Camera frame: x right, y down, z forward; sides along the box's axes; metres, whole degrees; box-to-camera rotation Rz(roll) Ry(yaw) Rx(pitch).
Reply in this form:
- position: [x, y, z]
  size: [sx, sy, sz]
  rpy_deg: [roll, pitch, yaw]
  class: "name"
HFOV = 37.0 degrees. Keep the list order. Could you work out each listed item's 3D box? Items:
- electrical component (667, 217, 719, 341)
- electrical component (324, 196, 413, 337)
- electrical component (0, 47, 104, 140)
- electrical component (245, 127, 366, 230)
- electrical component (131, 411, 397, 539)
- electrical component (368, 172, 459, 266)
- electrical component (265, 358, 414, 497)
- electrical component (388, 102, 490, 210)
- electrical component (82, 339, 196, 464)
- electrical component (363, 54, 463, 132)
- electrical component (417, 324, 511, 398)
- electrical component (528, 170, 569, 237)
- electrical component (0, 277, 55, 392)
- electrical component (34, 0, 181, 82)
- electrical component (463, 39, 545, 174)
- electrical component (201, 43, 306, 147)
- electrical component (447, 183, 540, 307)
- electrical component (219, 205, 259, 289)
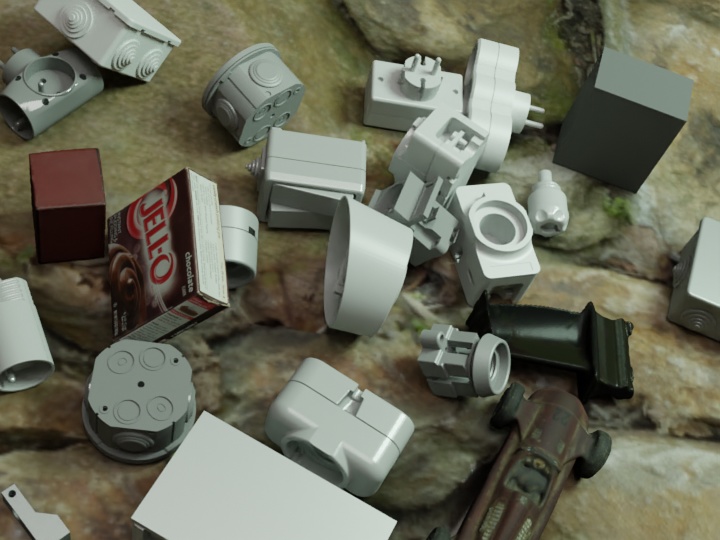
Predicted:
- position: [0.317, 0.015, 0.918]
  size: [0.100, 0.048, 0.099]
  rpy_deg: [23, 56, 2]
  class: "electrical component"
- position: [0.000, 0.000, 0.826]
  size: [0.064, 0.099, 0.099]
  rpy_deg: [21, 56, -8]
  class: "electrical component"
- position: [-0.269, -0.157, 0.892]
  size: [0.079, 0.044, 0.077]
  rpy_deg: [39, 58, 12]
  class: "electrical component"
- position: [-0.047, -0.070, 0.880]
  size: [0.096, 0.061, 0.061]
  rpy_deg: [7, 57, -9]
  class: "electrical component"
- position: [-0.066, 0.177, 0.719]
  size: [0.150, 0.061, 0.089]
  rpy_deg: [29, 57, 6]
  class: "electrical component"
- position: [0.042, -0.039, 0.875]
  size: [0.064, 0.081, 0.042]
  rpy_deg: [38, 54, -22]
  class: "electrical component"
- position: [-0.018, 0.116, 0.773]
  size: [0.095, 0.053, 0.059]
  rpy_deg: [32, 57, 7]
  class: "electrical component"
- position: [0.062, -0.090, 0.900]
  size: [0.056, 0.089, 0.050]
  rpy_deg: [35, 57, 10]
  class: "electrical component"
- position: [-0.155, 0.091, 0.759]
  size: [0.080, 0.051, 0.080]
  rpy_deg: [6, 57, -9]
  class: "electrical component"
- position: [0.051, -0.163, 0.952]
  size: [0.083, 0.075, 0.047]
  rpy_deg: [8, 57, -8]
  class: "electrical component"
- position: [0.081, 0.071, 0.817]
  size: [0.055, 0.066, 0.048]
  rpy_deg: [4, 50, 30]
  class: "electrical component"
- position: [0.163, -0.061, 0.939]
  size: [0.035, 0.035, 0.061]
  rpy_deg: [8, 55, -8]
  class: "electrical component"
- position: [-0.252, 0.041, 0.772]
  size: [0.043, 0.043, 0.081]
  rpy_deg: [-15, 63, -21]
  class: "electrical component"
- position: [-0.214, -0.207, 0.909]
  size: [0.100, 0.100, 0.048]
  rpy_deg: [40, 101, 13]
  class: "electrical component"
- position: [0.132, -0.145, 0.974]
  size: [0.074, 0.052, 0.138]
  rpy_deg: [14, 56, -4]
  class: "electrical component"
- position: [-0.089, -0.148, 0.909]
  size: [0.080, 0.080, 0.051]
  rpy_deg: [-35, 77, -29]
  class: "electrical component"
- position: [0.108, -0.023, 0.890]
  size: [0.050, 0.055, 0.089]
  rpy_deg: [-6, 60, -17]
  class: "electrical component"
- position: [-0.106, -0.016, 0.837]
  size: [0.055, 0.055, 0.047]
  rpy_deg: [2, 61, -12]
  class: "electrical component"
